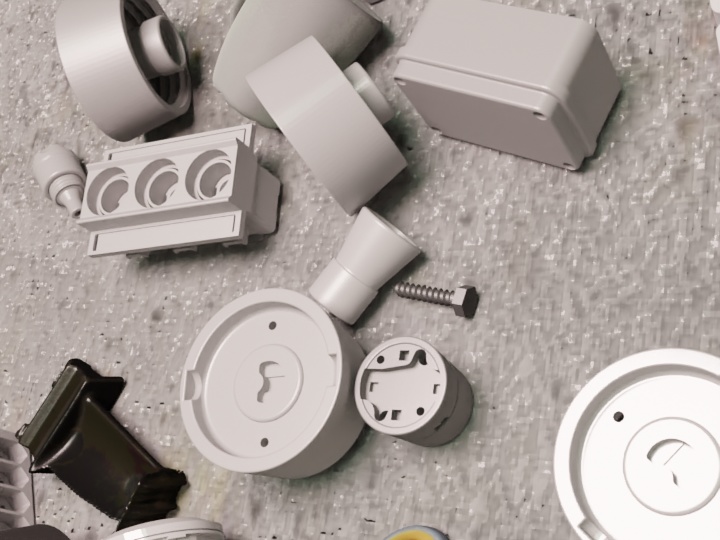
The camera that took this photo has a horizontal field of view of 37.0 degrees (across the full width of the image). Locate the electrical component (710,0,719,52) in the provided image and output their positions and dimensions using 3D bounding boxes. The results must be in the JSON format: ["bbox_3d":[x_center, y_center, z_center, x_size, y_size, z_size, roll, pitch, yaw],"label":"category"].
[{"bbox_3d":[0.279,-0.143,0.547,0.186,0.060,0.105,-12,65,24],"label":"electrical component"}]

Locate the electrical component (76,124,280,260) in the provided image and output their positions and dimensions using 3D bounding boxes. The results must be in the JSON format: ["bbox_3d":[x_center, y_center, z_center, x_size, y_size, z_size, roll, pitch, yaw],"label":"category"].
[{"bbox_3d":[-0.120,-0.047,0.723,0.121,0.063,0.078,-6,67,26],"label":"electrical component"}]

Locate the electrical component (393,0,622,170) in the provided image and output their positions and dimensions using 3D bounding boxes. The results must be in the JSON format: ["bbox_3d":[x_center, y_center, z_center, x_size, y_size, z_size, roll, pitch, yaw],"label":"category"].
[{"bbox_3d":[0.085,-0.110,0.629,0.113,0.078,0.057,21,78,33],"label":"electrical component"}]

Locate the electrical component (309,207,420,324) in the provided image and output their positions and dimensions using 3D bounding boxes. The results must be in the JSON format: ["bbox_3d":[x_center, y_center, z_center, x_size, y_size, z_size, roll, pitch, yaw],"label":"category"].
[{"bbox_3d":[0.000,0.000,0.653,0.065,0.044,0.044,-52,56,6],"label":"electrical component"}]

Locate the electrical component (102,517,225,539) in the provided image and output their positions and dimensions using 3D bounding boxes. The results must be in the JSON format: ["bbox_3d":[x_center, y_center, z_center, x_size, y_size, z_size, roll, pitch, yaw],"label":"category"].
[{"bbox_3d":[-0.115,0.176,0.620,0.080,0.080,0.051,-24,65,19],"label":"electrical component"}]

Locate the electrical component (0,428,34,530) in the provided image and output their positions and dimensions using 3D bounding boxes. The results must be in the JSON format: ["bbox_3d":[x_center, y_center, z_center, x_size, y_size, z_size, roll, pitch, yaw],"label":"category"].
[{"bbox_3d":[-0.266,0.158,0.728,0.076,0.047,0.083,-23,61,19],"label":"electrical component"}]

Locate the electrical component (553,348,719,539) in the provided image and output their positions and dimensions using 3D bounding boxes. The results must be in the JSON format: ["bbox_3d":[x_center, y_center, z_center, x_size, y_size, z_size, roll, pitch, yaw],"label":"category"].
[{"bbox_3d":[0.154,0.097,0.516,0.108,0.060,0.108,-11,65,25],"label":"electrical component"}]

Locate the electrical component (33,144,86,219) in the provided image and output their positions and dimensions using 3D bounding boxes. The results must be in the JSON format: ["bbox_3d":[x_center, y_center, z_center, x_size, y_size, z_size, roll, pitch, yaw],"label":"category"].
[{"bbox_3d":[-0.220,-0.063,0.803,0.035,0.035,0.061,-39,59,10],"label":"electrical component"}]

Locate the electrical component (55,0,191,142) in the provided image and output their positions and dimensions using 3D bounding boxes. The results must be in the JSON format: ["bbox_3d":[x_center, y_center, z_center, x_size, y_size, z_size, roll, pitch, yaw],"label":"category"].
[{"bbox_3d":[-0.160,-0.152,0.765,0.060,0.108,0.108,-17,63,15],"label":"electrical component"}]

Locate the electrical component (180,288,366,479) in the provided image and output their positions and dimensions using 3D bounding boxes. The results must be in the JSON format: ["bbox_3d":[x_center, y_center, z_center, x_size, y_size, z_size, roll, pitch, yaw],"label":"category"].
[{"bbox_3d":[-0.045,0.071,0.635,0.108,0.060,0.108,-11,65,25],"label":"electrical component"}]

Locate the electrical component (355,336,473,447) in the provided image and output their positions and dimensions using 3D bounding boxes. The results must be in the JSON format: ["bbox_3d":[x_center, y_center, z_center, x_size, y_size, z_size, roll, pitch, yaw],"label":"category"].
[{"bbox_3d":[0.032,0.070,0.602,0.055,0.047,0.055,-11,65,25],"label":"electrical component"}]

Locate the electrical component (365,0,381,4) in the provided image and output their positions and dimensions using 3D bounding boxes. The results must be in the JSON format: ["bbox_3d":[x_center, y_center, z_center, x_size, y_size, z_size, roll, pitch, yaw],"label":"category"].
[{"bbox_3d":[0.027,-0.231,0.729,0.077,0.047,0.065,-17,63,21],"label":"electrical component"}]

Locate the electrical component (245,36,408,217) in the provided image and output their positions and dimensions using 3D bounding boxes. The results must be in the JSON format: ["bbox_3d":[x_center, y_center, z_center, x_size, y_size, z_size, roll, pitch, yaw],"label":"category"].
[{"bbox_3d":[-0.014,-0.094,0.661,0.060,0.108,0.108,-37,57,4],"label":"electrical component"}]
